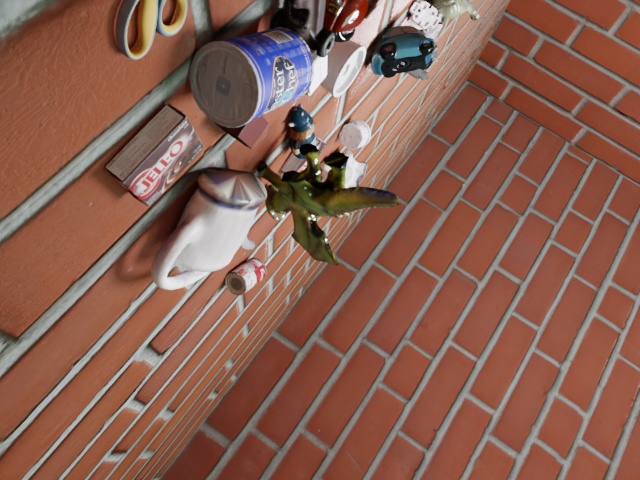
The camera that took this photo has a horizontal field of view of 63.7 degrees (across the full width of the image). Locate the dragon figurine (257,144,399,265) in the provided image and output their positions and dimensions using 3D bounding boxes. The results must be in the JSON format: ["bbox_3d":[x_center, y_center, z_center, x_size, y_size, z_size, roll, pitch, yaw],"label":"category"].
[{"bbox_3d":[0.003,-0.053,1.046,0.124,0.415,0.237,-34,132,-26],"label":"dragon figurine"}]

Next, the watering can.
[{"bbox_3d":[-0.169,-0.027,0.918,0.221,0.104,0.351,-59,170,20],"label":"watering can"}]

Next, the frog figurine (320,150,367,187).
[{"bbox_3d":[0.048,-0.208,1.542,0.159,0.125,0.135,12,128,-41],"label":"frog figurine"}]
